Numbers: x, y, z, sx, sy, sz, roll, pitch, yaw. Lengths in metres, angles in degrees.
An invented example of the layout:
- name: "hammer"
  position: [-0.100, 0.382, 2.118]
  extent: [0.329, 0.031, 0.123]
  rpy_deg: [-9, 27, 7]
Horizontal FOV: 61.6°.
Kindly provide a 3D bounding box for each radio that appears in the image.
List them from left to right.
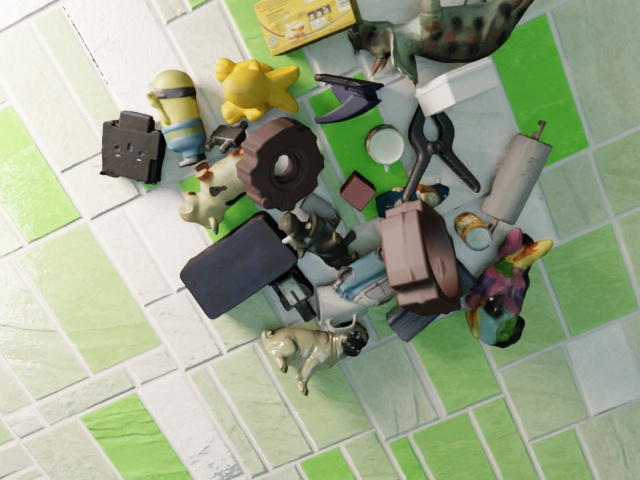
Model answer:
- name: "radio"
  position: [-0.169, 0.050, 1.118]
  extent: [0.229, 0.073, 0.131]
  rpy_deg: [-34, 103, 8]

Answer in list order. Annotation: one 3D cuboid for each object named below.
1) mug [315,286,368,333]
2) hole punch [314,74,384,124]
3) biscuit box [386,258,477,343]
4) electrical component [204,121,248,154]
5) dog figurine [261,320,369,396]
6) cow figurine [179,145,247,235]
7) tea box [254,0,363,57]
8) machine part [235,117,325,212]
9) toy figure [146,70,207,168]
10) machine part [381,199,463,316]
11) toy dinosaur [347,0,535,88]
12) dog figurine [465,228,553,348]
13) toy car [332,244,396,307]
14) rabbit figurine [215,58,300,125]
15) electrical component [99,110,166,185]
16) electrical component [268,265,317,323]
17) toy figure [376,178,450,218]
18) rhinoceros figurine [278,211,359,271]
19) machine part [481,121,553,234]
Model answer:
- name: "mug"
  position: [0.049, 0.142, 1.133]
  extent: [0.107, 0.110, 0.080]
  rpy_deg: [-7, 132, -7]
- name: "hole punch"
  position: [0.052, -0.257, 0.997]
  extent: [0.116, 0.142, 0.092]
  rpy_deg: [11, 106, 16]
- name: "biscuit box"
  position: [0.238, 0.127, 1.152]
  extent: [0.202, 0.059, 0.062]
  rpy_deg: [-42, 102, 12]
- name: "electrical component"
  position: [-0.180, -0.202, 1.044]
  extent: [0.063, 0.094, 0.021]
  rpy_deg: [13, 142, 23]
- name: "dog figurine"
  position: [-0.009, 0.213, 1.167]
  extent: [0.190, 0.121, 0.172]
  rpy_deg: [-42, 106, -3]
- name: "cow figurine"
  position: [-0.192, -0.097, 1.064]
  extent: [0.195, 0.086, 0.127]
  rpy_deg: [-32, 117, -1]
- name: "tea box"
  position: [-0.020, -0.403, 0.962]
  extent: [0.170, 0.068, 0.098]
  rpy_deg: [-12, 106, 20]
- name: "machine part"
  position: [-0.071, -0.141, 1.022]
  extent: [0.179, 0.056, 0.179]
  rpy_deg: [-20, 124, -32]
- name: "toy figure"
  position: [-0.264, -0.232, 1.027]
  extent: [0.089, 0.082, 0.180]
  rpy_deg: [-21, 102, -6]
- name: "machine part"
  position: [0.196, 0.039, 1.034]
  extent: [0.087, 0.201, 0.201]
  rpy_deg: [-19, 66, 27]
- name: "toy dinosaur"
  position: [0.259, -0.386, 0.973]
  extent: [0.405, 0.131, 0.191]
  rpy_deg: [-6, 121, -5]
- name: "dog figurine"
  position: [0.385, 0.086, 1.086]
  extent: [0.108, 0.191, 0.219]
  rpy_deg: [19, 121, 0]
- name: "toy car"
  position: [0.109, 0.082, 1.085]
  extent: [0.162, 0.109, 0.103]
  rpy_deg: [-30, 75, -16]
- name: "rabbit figurine"
  position: [-0.118, -0.265, 0.971]
  extent: [0.162, 0.173, 0.121]
  rpy_deg: [5, 103, 2]
- name: "electrical component"
  position: [-0.365, -0.183, 1.052]
  extent: [0.115, 0.058, 0.134]
  rpy_deg: [9, 107, -5]
- name: "electrical component"
  position: [-0.049, 0.115, 1.151]
  extent: [0.075, 0.048, 0.119]
  rpy_deg: [-35, 105, 10]
- name: "toy figure"
  position: [0.191, -0.080, 1.092]
  extent: [0.155, 0.058, 0.064]
  rpy_deg: [-12, 145, 1]
- name: "rhinoceros figurine"
  position: [-0.002, -0.003, 1.076]
  extent: [0.112, 0.073, 0.190]
  rpy_deg: [-24, 142, 29]
- name: "machine part"
  position: [0.390, -0.120, 1.069]
  extent: [0.079, 0.079, 0.243]
  rpy_deg: [21, 106, -7]
